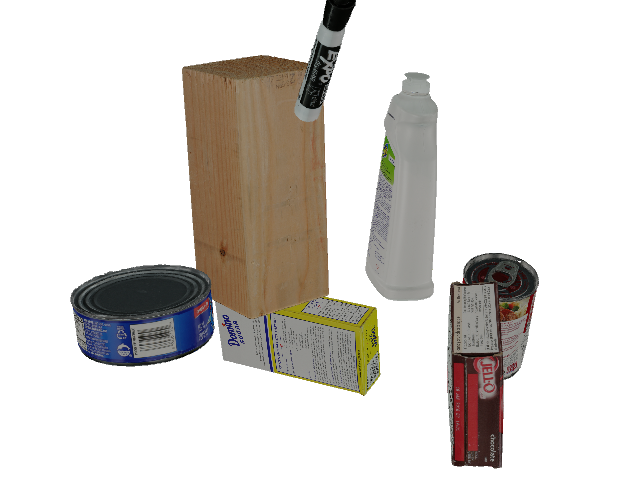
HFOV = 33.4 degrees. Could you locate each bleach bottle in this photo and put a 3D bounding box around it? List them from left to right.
[{"bbox_3d":[0.100,-0.064,1.222,0.068,0.251,0.103,-2,23,-16],"label":"bleach bottle"}]

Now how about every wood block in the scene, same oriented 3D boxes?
[{"bbox_3d":[-0.055,-0.050,0.931,0.090,0.206,0.091,-16,24,-36],"label":"wood block"}]

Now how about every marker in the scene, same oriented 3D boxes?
[{"bbox_3d":[0.002,-0.125,0.725,0.020,0.020,0.121,0,-32,-14],"label":"marker"}]

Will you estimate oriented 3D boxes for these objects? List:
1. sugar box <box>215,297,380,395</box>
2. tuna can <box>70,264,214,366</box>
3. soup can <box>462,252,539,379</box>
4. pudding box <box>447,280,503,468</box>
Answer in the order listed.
[{"bbox_3d":[-0.025,0.101,1.143,0.176,0.093,0.048,13,35,26],"label":"sugar box"},{"bbox_3d":[-0.108,0.045,0.657,0.086,0.034,0.086,-3,19,1],"label":"tuna can"},{"bbox_3d":[0.161,0.072,0.989,0.068,0.102,0.068,1,37,-1],"label":"soup can"},{"bbox_3d":[0.110,0.091,0.753,0.039,0.090,0.113,0,24,5],"label":"pudding box"}]
